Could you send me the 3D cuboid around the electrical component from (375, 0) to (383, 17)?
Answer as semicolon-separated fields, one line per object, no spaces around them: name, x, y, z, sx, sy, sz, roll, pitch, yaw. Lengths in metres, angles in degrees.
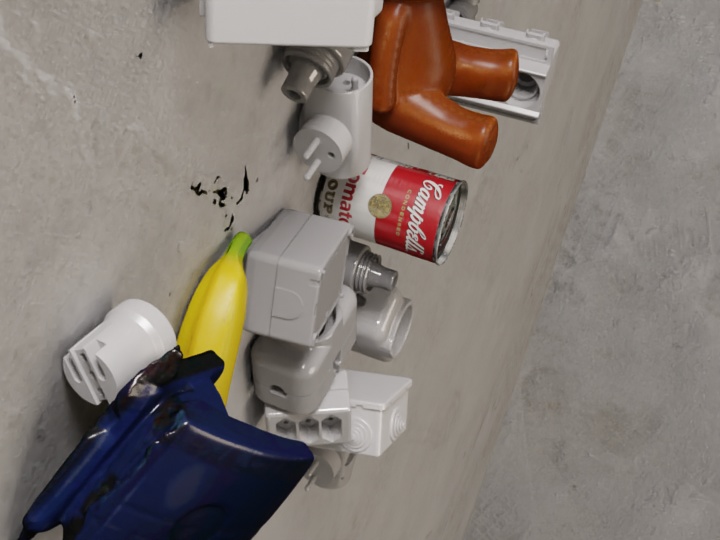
electrical component;-0.022;-0.182;0.595;0.061;0.062;0.096;-54;157;-49

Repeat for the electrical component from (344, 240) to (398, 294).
electrical component;0.000;0.000;0.881;0.048;0.062;0.048;19;90;-75

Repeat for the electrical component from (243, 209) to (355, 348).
electrical component;-0.045;0.000;0.745;0.096;0.061;0.061;-60;162;-61

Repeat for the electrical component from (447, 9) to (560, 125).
electrical component;0.105;-0.180;0.926;0.078;0.121;0.063;93;19;-45

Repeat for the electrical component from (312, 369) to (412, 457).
electrical component;-0.009;0.121;0.925;0.100;0.100;0.048;-25;119;-70

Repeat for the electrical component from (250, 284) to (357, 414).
electrical component;-0.041;0.052;0.815;0.059;0.054;0.095;91;23;-48

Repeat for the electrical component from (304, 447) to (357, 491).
electrical component;-0.033;0.174;1.006;0.079;0.043;0.077;-51;154;-51

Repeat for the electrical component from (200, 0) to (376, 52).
electrical component;-0.041;-0.148;0.522;0.061;0.096;0.061;-99;-168;-51

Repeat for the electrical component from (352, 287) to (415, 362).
electrical component;0.012;0.045;0.983;0.095;0.059;0.053;66;44;-68

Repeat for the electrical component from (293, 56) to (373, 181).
electrical component;-0.021;-0.093;0.734;0.077;0.044;0.079;91;23;-48

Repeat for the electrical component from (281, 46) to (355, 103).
electrical component;-0.028;-0.133;0.666;0.043;0.043;0.062;73;39;-65

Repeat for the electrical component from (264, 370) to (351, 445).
electrical component;-0.043;0.095;0.856;0.047;0.066;0.076;90;-5;-48

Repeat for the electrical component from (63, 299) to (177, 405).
electrical component;-0.123;0.043;0.549;0.046;0.040;0.040;-44;149;-49
